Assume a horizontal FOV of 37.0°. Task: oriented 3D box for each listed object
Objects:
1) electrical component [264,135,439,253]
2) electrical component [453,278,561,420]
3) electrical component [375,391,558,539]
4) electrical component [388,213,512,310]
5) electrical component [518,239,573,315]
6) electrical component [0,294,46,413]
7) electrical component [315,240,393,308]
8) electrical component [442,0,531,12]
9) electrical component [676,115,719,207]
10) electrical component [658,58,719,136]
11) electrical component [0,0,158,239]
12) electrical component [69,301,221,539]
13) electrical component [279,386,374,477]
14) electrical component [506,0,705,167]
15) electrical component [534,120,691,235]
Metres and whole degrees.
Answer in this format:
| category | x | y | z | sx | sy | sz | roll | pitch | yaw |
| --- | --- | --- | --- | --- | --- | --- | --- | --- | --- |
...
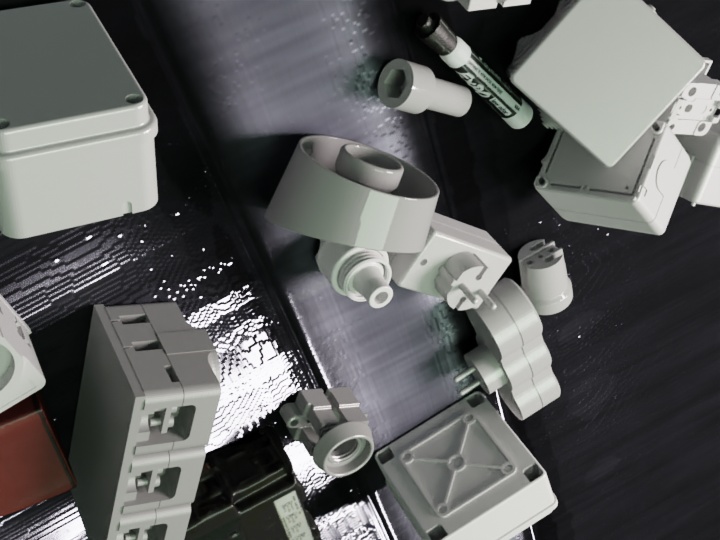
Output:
| category | x | y | z | sx | sy | sz | roll | pitch | yaw |
| --- | --- | --- | --- | --- | --- | --- | --- | --- | --- |
| electrical component | -0.003 | -0.040 | 0.653 | 0.099 | 0.099 | 0.064 | 5 | 116 | -36 |
| electrical component | 0.107 | 0.073 | 0.848 | 0.074 | 0.052 | 0.138 | -31 | 136 | -6 |
| electrical component | 0.085 | 0.172 | 0.877 | 0.109 | 0.108 | 0.056 | -31 | 134 | -7 |
| electrical component | 0.068 | 0.002 | 0.746 | 0.083 | 0.075 | 0.047 | 17 | 115 | -41 |
| electrical component | 0.141 | 0.005 | 0.823 | 0.040 | 0.040 | 0.046 | -27 | 131 | -11 |
| electrical component | -0.260 | 0.022 | 0.563 | 0.105 | 0.060 | 0.186 | -32 | 136 | -6 |
| electrical component | 0.000 | 0.000 | 0.710 | 0.043 | 0.062 | 0.043 | -18 | 133 | -20 |
| electrical component | 0.078 | -0.185 | 0.619 | 0.066 | 0.048 | 0.055 | -13 | 139 | -24 |
| electrical component | 0.257 | -0.084 | 0.801 | 0.096 | 0.062 | 0.061 | 4 | 112 | -37 |
| electrical component | 0.215 | -0.124 | 0.744 | 0.081 | 0.063 | 0.042 | -3 | 128 | -32 |
| electrical component | -0.149 | -0.076 | 0.514 | 0.078 | 0.113 | 0.057 | -15 | 135 | -22 |
| electrical component | -0.139 | 0.105 | 0.690 | 0.062 | 0.089 | 0.150 | -3 | 127 | -31 |
| electrical component | -0.020 | 0.120 | 0.804 | 0.066 | 0.055 | 0.048 | 0 | 125 | -33 |
| electrical component | 0.153 | -0.129 | 0.685 | 0.100 | 0.048 | 0.099 | 40 | 101 | -11 |
| electrical component | 0.171 | -0.066 | 0.748 | 0.061 | 0.096 | 0.061 | 37 | 72 | -46 |
